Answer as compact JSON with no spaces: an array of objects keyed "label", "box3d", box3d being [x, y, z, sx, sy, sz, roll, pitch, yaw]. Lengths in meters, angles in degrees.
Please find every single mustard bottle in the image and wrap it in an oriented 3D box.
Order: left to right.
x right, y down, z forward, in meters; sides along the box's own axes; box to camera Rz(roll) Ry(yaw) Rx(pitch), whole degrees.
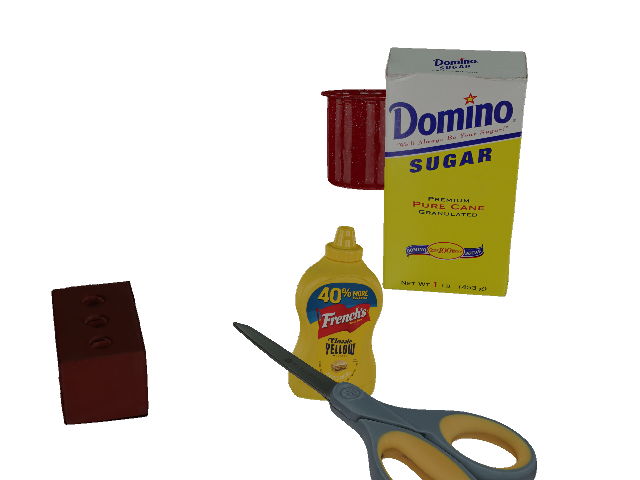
[{"label":"mustard bottle","box3d":[0.020,0.079,1.174,0.096,0.192,0.058,2,14,-12]}]

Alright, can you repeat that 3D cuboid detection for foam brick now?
[{"label":"foam brick","box3d":[-0.140,0.070,0.674,0.053,0.051,0.078,-6,33,-16]}]

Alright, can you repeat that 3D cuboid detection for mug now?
[{"label":"mug","box3d":[0.058,-0.089,0.936,0.117,0.081,0.093,5,12,22]}]

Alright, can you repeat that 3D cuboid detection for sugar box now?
[{"label":"sugar box","box3d":[0.090,-0.044,0.742,0.093,0.176,0.048,3,37,7]}]

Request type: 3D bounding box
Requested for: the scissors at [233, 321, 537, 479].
[{"label":"scissors","box3d":[0.036,0.087,0.574,0.096,0.016,0.202,-8,30,-27]}]
